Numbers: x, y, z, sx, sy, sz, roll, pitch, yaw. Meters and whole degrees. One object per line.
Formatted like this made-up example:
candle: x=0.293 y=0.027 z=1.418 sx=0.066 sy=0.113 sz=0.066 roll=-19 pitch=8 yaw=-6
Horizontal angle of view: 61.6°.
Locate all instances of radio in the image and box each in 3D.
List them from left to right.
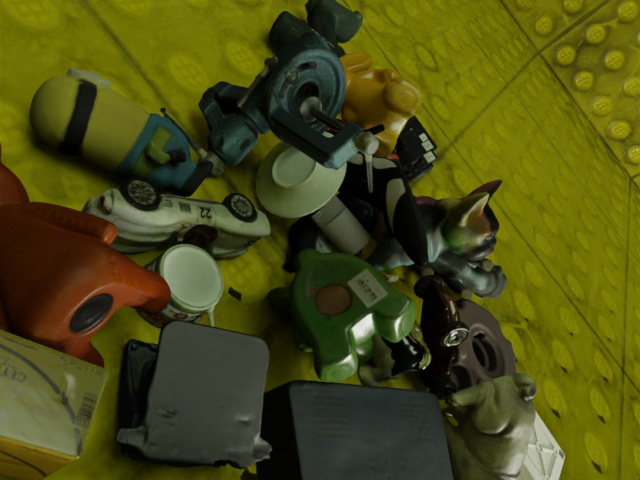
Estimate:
radio: x=0.043 y=0.228 z=0.579 sx=0.229 sy=0.073 sz=0.131 roll=16 pitch=54 yaw=-36

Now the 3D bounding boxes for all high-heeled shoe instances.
high-heeled shoe: x=0.043 y=-0.055 z=0.696 sx=0.086 sy=0.145 sz=0.249 roll=49 pitch=22 yaw=-53

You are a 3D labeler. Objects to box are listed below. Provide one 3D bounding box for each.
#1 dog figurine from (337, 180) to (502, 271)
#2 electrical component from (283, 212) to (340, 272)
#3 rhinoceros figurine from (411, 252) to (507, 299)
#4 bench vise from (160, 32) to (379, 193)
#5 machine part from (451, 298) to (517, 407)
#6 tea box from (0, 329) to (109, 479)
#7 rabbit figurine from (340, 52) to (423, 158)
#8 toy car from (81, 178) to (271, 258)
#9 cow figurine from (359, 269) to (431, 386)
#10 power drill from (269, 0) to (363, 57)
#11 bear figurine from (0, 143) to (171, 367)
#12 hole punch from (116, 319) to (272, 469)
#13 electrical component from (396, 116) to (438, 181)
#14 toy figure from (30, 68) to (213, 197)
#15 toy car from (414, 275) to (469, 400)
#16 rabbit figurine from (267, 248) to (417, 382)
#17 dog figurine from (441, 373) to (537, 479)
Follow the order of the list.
dog figurine: x=0.141 y=-0.038 z=0.754 sx=0.191 sy=0.219 sz=0.108 roll=58 pitch=35 yaw=3
electrical component: x=-0.001 y=-0.002 z=0.717 sx=0.074 sy=0.048 sz=0.119 roll=30 pitch=44 yaw=-29
rhinoceros figurine: x=0.225 y=0.048 z=0.878 sx=0.190 sy=0.073 sz=0.112 roll=24 pitch=4 yaw=-15
bench vise: x=-0.037 y=-0.142 z=0.636 sx=0.241 sy=0.223 sz=0.128 roll=38 pitch=-18 yaw=36
machine part: x=0.238 y=0.177 z=0.827 sx=0.179 sy=0.056 sz=0.179 roll=27 pitch=45 yaw=-32
tea box: x=-0.245 y=0.100 z=0.356 sx=0.169 sy=0.098 sz=0.068 roll=29 pitch=45 yaw=-26
rabbit figurine: x=0.053 y=-0.224 z=0.798 sx=0.173 sy=0.121 sz=0.162 roll=19 pitch=39 yaw=-10
toy car: x=-0.144 y=-0.017 z=0.561 sx=0.201 sy=0.073 sz=0.056 roll=5 pitch=59 yaw=-44
cow figurine: x=0.080 y=0.095 z=0.692 sx=0.068 sy=0.098 sz=0.167 roll=-1 pitch=64 yaw=-39
power drill: x=0.026 y=-0.342 z=0.963 sx=0.232 sy=0.086 sz=0.207 roll=27 pitch=51 yaw=-17
bear figurine: x=-0.240 y=0.011 z=0.436 sx=0.196 sy=0.131 sz=0.120 roll=33 pitch=72 yaw=19
hole punch: x=-0.117 y=0.139 z=0.477 sx=0.142 sy=0.092 sz=0.116 roll=23 pitch=61 yaw=-37
electrical component: x=0.158 y=-0.178 z=0.999 sx=0.115 sy=0.058 sz=0.134 roll=-29 pitch=86 yaw=-49
toy figure: x=-0.204 y=-0.104 z=0.560 sx=0.180 sy=0.082 sz=0.089 roll=36 pitch=40 yaw=-25
toy car: x=0.153 y=0.126 z=0.689 sx=0.053 sy=0.201 sz=0.089 roll=-11 pitch=46 yaw=-5
rabbit figurine: x=0.011 y=0.093 z=0.607 sx=0.121 sy=0.170 sz=0.159 roll=-42 pitch=65 yaw=-18
dog figurine: x=0.223 y=0.276 z=0.654 sx=0.121 sy=0.172 sz=0.191 roll=-1 pitch=56 yaw=-34
